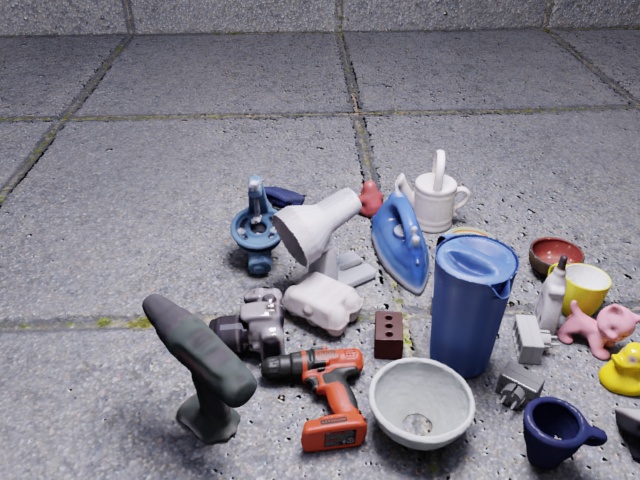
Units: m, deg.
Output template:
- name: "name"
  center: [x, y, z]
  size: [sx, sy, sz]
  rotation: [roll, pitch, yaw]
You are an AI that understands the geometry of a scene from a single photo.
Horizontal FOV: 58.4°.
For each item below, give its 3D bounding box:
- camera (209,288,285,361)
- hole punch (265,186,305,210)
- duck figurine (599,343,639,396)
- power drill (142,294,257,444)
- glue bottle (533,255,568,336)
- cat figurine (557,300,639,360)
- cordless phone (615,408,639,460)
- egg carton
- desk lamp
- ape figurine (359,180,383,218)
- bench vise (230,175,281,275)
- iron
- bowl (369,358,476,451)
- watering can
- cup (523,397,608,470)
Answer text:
- name: "camera"
  center: [-0.135, 0.153, 1.064]
  size: [0.137, 0.101, 0.143]
  rotation: [-4, 36, -5]
- name: "hole punch"
  center: [-0.101, -0.103, 1.432]
  size: [0.108, 0.091, 0.101]
  rotation: [20, 40, 26]
- name: "duck figurine"
  center: [0.543, 0.214, 0.990]
  size: [0.104, 0.086, 0.077]
  rotation: [-5, 36, -7]
- name: "power drill"
  center: [-0.189, 0.209, 0.894]
  size: [0.228, 0.208, 0.076]
  rotation: [26, 43, 32]
- name: "glue bottle"
  center: [0.439, 0.100, 1.075]
  size: [0.037, 0.173, 0.078]
  rotation: [6, 36, 9]
- name: "cat figurine"
  center: [0.517, 0.151, 1.051]
  size: [0.127, 0.118, 0.067]
  rotation: [23, 42, 29]
- name: "cordless phone"
  center: [0.541, 0.248, 0.857]
  size: [0.147, 0.185, 0.094]
  rotation: [4, 36, 6]
- name: "egg carton"
  center: [0.004, 0.125, 1.130]
  size: [0.149, 0.069, 0.107]
  rotation: [22, 41, 28]
- name: "desk lamp"
  center: [0.011, 0.004, 1.175]
  size: [0.204, 0.214, 0.117]
  rotation: [-21, 41, -27]
- name: "ape figurine"
  center: [0.125, -0.108, 1.437]
  size: [0.078, 0.092, 0.076]
  rotation: [-8, 36, -10]
- name: "bench vise"
  center: [-0.147, -0.062, 1.263]
  size: [0.122, 0.220, 0.207]
  rotation: [-13, 37, -17]
- name: "iron"
  center: [0.189, -0.013, 1.261]
  size: [0.118, 0.141, 0.258]
  rotation: [-5, 36, -7]
- name: "bowl"
  center: [0.159, 0.274, 0.917]
  size: [0.167, 0.075, 0.167]
  rotation: [0, 36, 0]
- name: "watering can"
  center: [0.267, -0.121, 1.367]
  size: [0.173, 0.194, 0.100]
  rotation: [-8, 36, -10]
- name: "cup"
  center: [0.359, 0.302, 0.860]
  size: [0.117, 0.095, 0.092]
  rotation: [10, 37, 15]
